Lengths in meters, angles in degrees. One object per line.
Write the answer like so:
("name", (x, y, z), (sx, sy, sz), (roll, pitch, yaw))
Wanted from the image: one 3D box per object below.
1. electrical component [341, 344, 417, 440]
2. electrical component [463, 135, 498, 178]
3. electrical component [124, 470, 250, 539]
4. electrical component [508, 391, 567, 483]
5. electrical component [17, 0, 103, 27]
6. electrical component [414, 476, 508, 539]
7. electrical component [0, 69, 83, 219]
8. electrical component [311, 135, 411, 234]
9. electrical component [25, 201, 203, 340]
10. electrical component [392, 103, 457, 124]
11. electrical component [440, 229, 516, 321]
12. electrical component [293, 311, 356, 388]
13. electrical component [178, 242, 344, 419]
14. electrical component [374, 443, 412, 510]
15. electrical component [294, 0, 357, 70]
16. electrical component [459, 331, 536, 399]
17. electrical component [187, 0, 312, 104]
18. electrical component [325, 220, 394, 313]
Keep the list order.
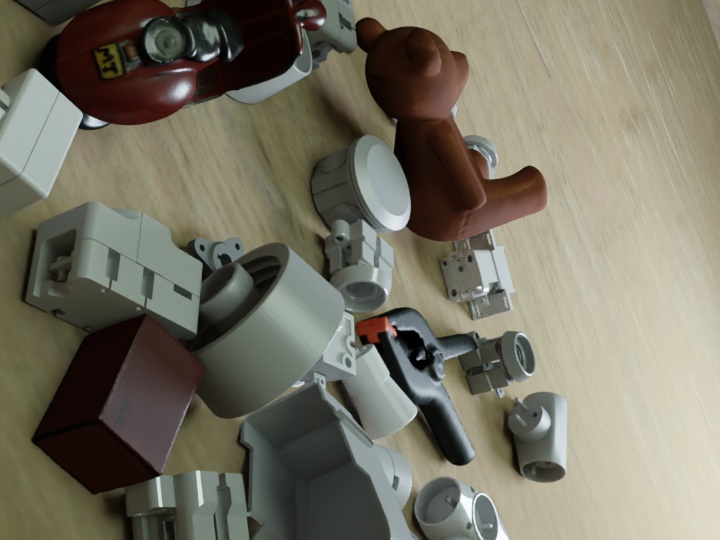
("electrical component", (0.009, 0.089, 0.812), (0.065, 0.044, 0.044), (61, 32, -9))
("electrical component", (0.111, -0.101, 1.073), (0.066, 0.048, 0.055), (47, 46, -34))
("electrical component", (-0.094, 0.147, 0.599), (0.078, 0.058, 0.057), (20, 54, -54))
("electrical component", (0.167, 0.150, 1.027), (0.079, 0.044, 0.077), (46, 39, -36))
("electrical component", (-0.191, -0.206, 0.644), (0.076, 0.047, 0.083), (33, 48, -47))
("electrical component", (0.079, 0.216, 0.850), (0.077, 0.044, 0.079), (47, 38, -34))
("electrical component", (-0.197, -0.077, 0.565), (0.076, 0.047, 0.065), (46, 39, -36))
("electrical component", (0.002, -0.065, 0.873), (0.080, 0.051, 0.080), (34, 47, -46))
("electrical component", (-0.137, 0.003, 0.614), (0.089, 0.050, 0.055), (34, 47, -46))
("electrical component", (0.059, -0.162, 1.013), (0.078, 0.058, 0.057), (55, 32, -26))
("electrical component", (0.110, 0.005, 1.019), (0.064, 0.042, 0.081), (-3, 75, -55))
("electrical component", (-0.037, 0.054, 0.742), (0.048, 0.055, 0.066), (29, 50, -48))
("electrical component", (-0.070, 0.030, 0.657), (0.060, 0.108, 0.108), (49, 37, -23))
("electrical component", (0.000, 0.146, 0.754), (0.047, 0.055, 0.055), (32, 48, -42))
("electrical component", (-0.042, -0.222, 0.889), (0.056, 0.050, 0.089), (23, 55, -52))
("electrical component", (0.128, 0.084, 0.989), (0.048, 0.055, 0.066), (-24, 94, -59))
("electrical component", (-0.080, -0.180, 0.816), (0.099, 0.064, 0.099), (57, 21, -36))
("electrical component", (0.000, 0.000, 0.842), (0.066, 0.048, 0.055), (43, 33, -39))
